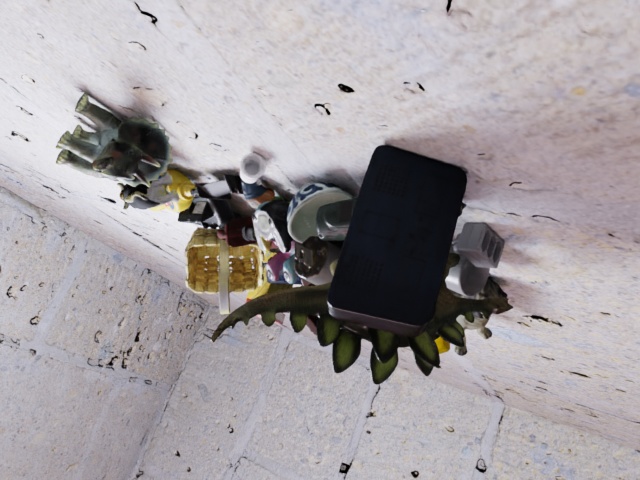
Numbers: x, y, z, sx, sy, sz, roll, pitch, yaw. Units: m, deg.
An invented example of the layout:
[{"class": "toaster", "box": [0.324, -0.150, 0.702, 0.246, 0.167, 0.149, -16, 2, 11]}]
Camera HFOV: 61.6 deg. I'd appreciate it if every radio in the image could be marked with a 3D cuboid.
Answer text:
[{"class": "radio", "box": [0.101, 0.002, 0.695, 0.131, 0.229, 0.073, 15, 164, 9]}]

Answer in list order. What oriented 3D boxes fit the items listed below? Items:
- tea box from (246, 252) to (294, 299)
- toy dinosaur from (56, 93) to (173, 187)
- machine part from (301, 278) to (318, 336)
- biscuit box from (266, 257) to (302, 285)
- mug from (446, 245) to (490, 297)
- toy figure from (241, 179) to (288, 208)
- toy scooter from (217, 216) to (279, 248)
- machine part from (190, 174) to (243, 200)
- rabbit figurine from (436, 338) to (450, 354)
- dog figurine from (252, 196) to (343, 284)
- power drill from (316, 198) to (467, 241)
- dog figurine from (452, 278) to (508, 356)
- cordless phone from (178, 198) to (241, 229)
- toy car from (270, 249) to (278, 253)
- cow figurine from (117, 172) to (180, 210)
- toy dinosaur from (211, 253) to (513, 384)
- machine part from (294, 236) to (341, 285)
[{"class": "tea box", "box": [-0.113, 0.091, 1.386, 0.068, 0.169, 0.098, 31, 160, -32]}, {"class": "toy dinosaur", "box": [-0.403, -0.166, 1.058, 0.192, 0.131, 0.405, 29, 169, -20]}, {"class": "machine part", "box": [0.036, 0.129, 1.148, 0.179, 0.179, 0.056, 20, -157, 10]}, {"class": "biscuit box", "box": [-0.028, 0.079, 1.312, 0.203, 0.059, 0.063, 4, 171, -10]}, {"class": "mug", "box": [0.238, 0.049, 0.951, 0.109, 0.080, 0.107, 31, 174, -42]}, {"class": "toy figure", "box": [-0.096, -0.070, 1.044, 0.064, 0.058, 0.154, -26, 134, 35]}, {"class": "toy scooter", "box": [-0.140, -0.019, 1.157, 0.135, 0.075, 0.184, -9, -171, -34]}, {"class": "machine part", "box": [-0.200, -0.102, 1.081, 0.084, 0.039, 0.139, 7, 172, -36]}, {"class": "rabbit figurine", "box": [0.215, 0.189, 1.282, 0.173, 0.162, 0.121, -21, 140, 37]}, {"class": "dog figurine", "box": [-0.002, -0.003, 1.021, 0.219, 0.191, 0.108, -17, -177, -33]}, {"class": "power drill", "box": [0.122, -0.011, 0.864, 0.232, 0.086, 0.207, -3, 164, 18]}, {"class": "dog figurine", "box": [0.291, 0.118, 1.107, 0.173, 0.121, 0.190, 34, 145, 32]}, {"class": "cordless phone", "box": [-0.221, -0.058, 1.250, 0.184, 0.088, 0.147, 21, 168, -41]}, {"class": "toy car", "box": [-0.077, 0.009, 1.272, 0.073, 0.056, 0.202, 32, 162, -30]}, {"class": "cow figurine", "box": [-0.378, -0.095, 1.127, 0.167, 0.098, 0.068, 0, 111, 45]}, {"class": "toy dinosaur", "box": [0.081, 0.097, 0.775, 0.471, 0.199, 0.105, 5, 143, -17]}, {"class": "machine part", "box": [0.036, 0.058, 0.940, 0.079, 0.079, 0.243, 6, 162, 45]}]
